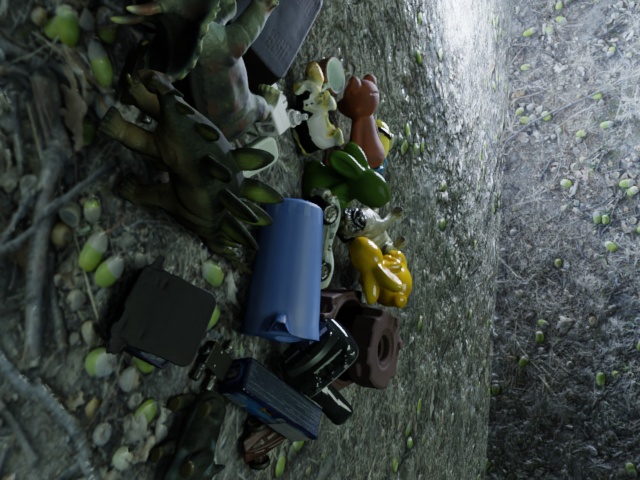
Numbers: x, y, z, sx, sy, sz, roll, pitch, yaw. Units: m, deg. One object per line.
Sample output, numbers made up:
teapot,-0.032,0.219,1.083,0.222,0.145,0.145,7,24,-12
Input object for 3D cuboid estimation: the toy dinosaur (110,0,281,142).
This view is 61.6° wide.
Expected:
toy dinosaur,-0.145,-0.212,0.741,0.192,0.131,0.404,-54,159,-23

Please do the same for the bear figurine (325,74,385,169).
bear figurine,0.070,-0.246,1.148,0.120,0.132,0.195,-38,119,-53

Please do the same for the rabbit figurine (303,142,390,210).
rabbit figurine,0.061,-0.115,1.088,0.121,0.170,0.158,-42,127,-51

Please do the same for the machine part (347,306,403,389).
machine part,0.119,0.231,1.145,0.179,0.056,0.179,-5,95,-58

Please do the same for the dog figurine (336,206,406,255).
dog figurine,0.096,-0.002,1.244,0.190,0.121,0.172,-16,102,-44

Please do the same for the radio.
radio,-0.089,-0.367,0.891,0.131,0.073,0.229,41,52,-29

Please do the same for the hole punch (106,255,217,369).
hole punch,-0.219,0.106,0.725,0.115,0.092,0.142,32,62,-21

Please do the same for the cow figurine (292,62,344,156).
cow figurine,-0.017,-0.252,1.043,0.068,0.098,0.167,-100,172,-69

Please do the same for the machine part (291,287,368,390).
machine part,0.027,0.205,1.126,0.201,0.087,0.200,0,91,-61

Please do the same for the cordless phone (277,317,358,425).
cordless phone,0.025,0.251,0.998,0.146,0.089,0.184,-40,105,-1

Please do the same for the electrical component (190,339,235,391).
electrical component,-0.169,0.191,0.856,0.094,0.021,0.063,-63,140,-36

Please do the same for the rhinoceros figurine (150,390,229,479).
rhinoceros figurine,-0.188,0.317,0.789,0.112,0.073,0.190,48,48,-63

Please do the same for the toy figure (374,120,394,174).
toy figure,0.122,-0.207,1.277,0.180,0.082,0.089,-65,144,-31

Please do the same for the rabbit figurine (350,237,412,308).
rabbit figurine,0.121,0.073,1.180,0.173,0.122,0.162,53,20,-31

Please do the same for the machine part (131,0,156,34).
machine part,-0.209,-0.317,0.755,0.139,0.039,0.084,8,79,-58

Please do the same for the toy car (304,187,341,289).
toy car,-0.002,-0.003,1.046,0.056,0.074,0.201,-5,110,-37

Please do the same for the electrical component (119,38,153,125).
electrical component,-0.230,-0.216,0.714,0.078,0.045,0.102,43,55,-50

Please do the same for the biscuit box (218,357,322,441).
biscuit box,-0.081,0.274,0.918,0.202,0.059,0.063,47,40,-32

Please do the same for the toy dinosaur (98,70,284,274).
toy dinosaur,-0.154,-0.061,0.702,0.105,0.199,0.471,-62,174,-20

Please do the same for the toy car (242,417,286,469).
toy car,-0.072,0.346,0.998,0.202,0.053,0.089,-17,108,-59
